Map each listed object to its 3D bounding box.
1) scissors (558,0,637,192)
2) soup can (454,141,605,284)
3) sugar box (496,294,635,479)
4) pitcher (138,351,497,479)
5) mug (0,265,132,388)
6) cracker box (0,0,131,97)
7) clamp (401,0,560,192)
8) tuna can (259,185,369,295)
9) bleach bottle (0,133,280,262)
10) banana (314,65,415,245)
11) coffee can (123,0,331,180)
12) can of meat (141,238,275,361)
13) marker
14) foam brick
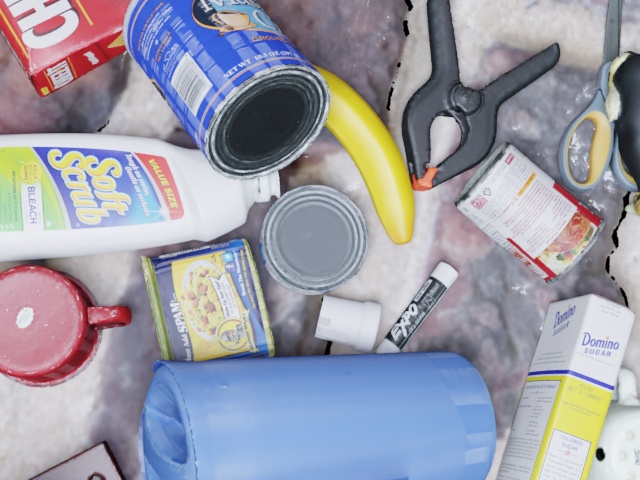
[{"bbox_3d":[0.264,-0.128,0.913,0.096,0.016,0.201,23,80,-5],"label":"scissors"},{"bbox_3d":[0.167,-0.022,0.860,0.102,0.068,0.068,40,79,0],"label":"soup can"},{"bbox_3d":[0.186,0.133,0.826,0.048,0.093,0.176,23,80,-5],"label":"sugar box"},{"bbox_3d":[0.003,0.150,0.754,0.242,0.145,0.149,-3,86,-24],"label":"pitcher"},{"bbox_3d":[-0.199,0.062,0.793,0.117,0.081,0.093,-3,82,-7],"label":"mug"},{"bbox_3d":[-0.173,-0.240,0.846,0.213,0.072,0.164,-31,86,-10],"label":"cracker box"},{"bbox_3d":[0.127,-0.115,0.883,0.120,0.039,0.171,16,84,2],"label":"clamp"},{"bbox_3d":[-0.006,0.001,0.851,0.086,0.034,0.086,1,81,-7],"label":"tuna can"},{"bbox_3d":[-0.158,-0.042,0.817,0.250,0.068,0.102,-6,81,-6],"label":"bleach bottle"},{"bbox_3d":[0.018,-0.084,0.868,0.198,0.037,0.070,43,98,2],"label":"banana"},{"bbox_3d":[-0.071,-0.128,0.793,0.102,0.103,0.140,-31,57,-11],"label":"coffee can"},{"bbox_3d":[-0.087,0.054,0.822,0.084,0.057,0.102,-12,83,-10],"label":"can of meat"},{"bbox_3d":[0.069,0.070,0.858,0.020,0.020,0.121,38,79,-1],"label":"marker"},{"bbox_3d":[-0.183,0.190,0.792,0.078,0.051,0.053,-28,86,-10],"label":"foam brick"}]
